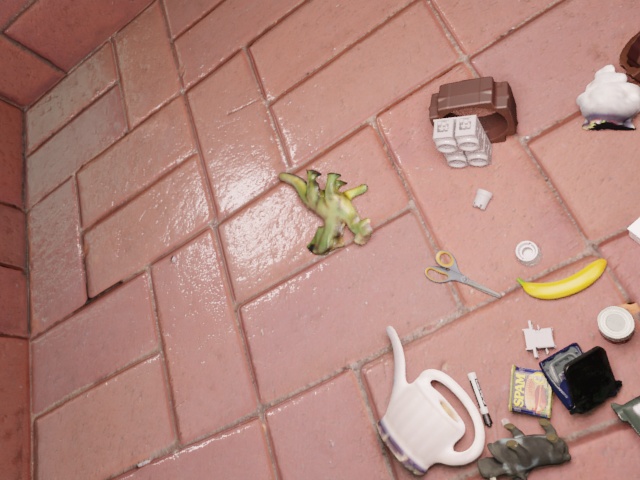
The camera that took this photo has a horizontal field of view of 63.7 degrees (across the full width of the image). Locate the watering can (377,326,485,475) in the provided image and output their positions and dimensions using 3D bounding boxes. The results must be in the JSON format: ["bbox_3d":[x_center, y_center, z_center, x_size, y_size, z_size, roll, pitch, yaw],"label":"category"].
[{"bbox_3d":[0.221,0.391,1.221,0.223,0.103,0.353,-49,56,7],"label":"watering can"}]

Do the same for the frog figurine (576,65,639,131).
[{"bbox_3d":[0.687,-0.346,1.222,0.137,0.122,0.160,4,86,51],"label":"frog figurine"}]

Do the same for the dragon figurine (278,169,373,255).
[{"bbox_3d":[0.005,-0.077,1.540,0.411,0.121,0.243,10,86,42],"label":"dragon figurine"}]
